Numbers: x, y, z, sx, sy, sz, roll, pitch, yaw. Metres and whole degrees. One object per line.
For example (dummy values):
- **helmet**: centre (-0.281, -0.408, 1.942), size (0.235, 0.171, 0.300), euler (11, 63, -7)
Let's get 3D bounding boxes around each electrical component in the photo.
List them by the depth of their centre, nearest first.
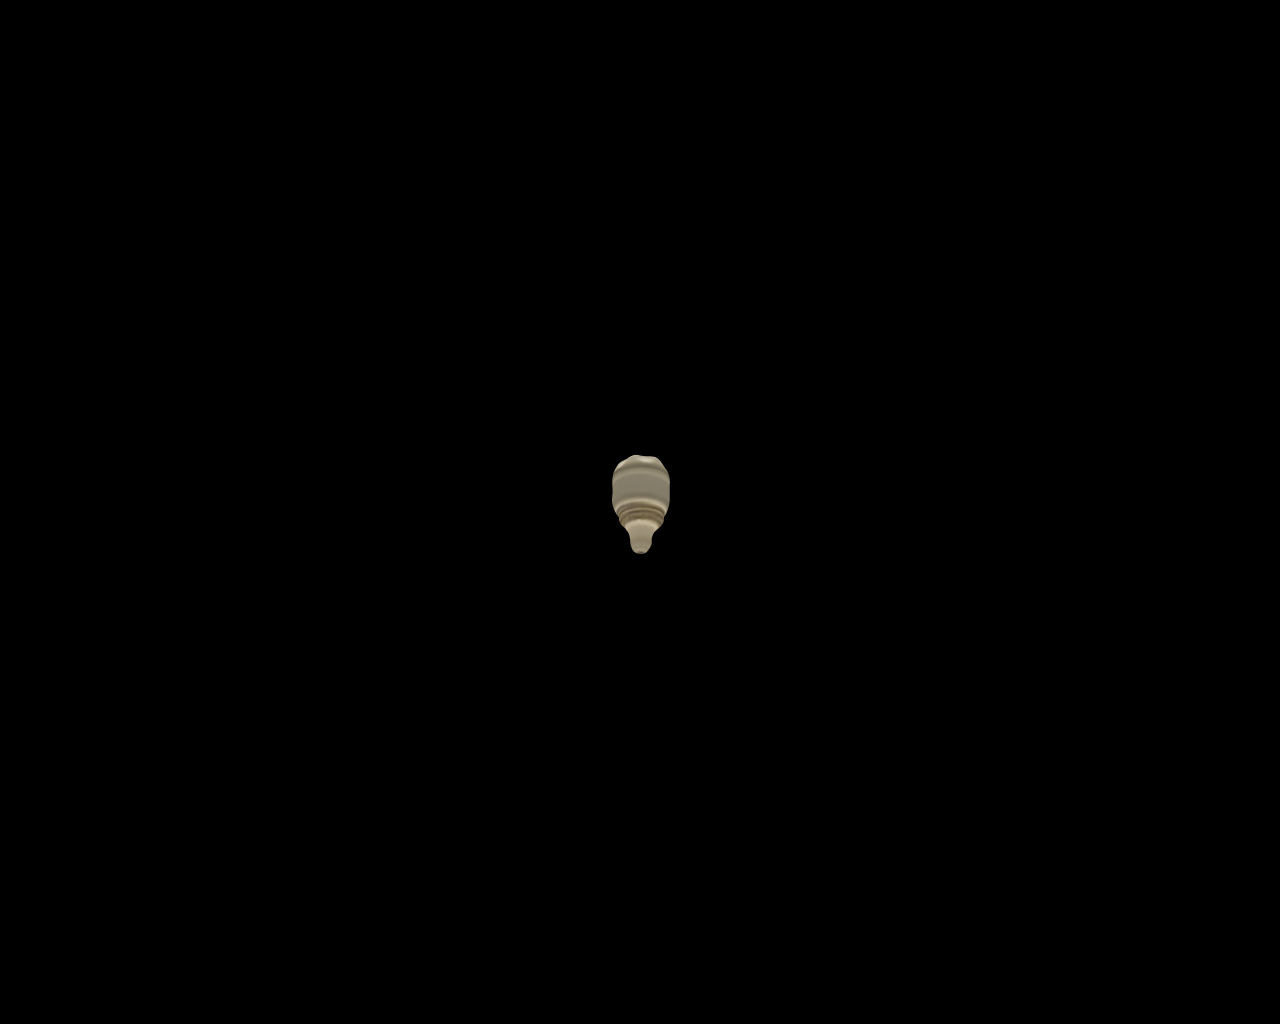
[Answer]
- **electrical component**: centre (0.001, -0.003, 0.650), size (0.035, 0.061, 0.035), euler (0, -27, 0)
